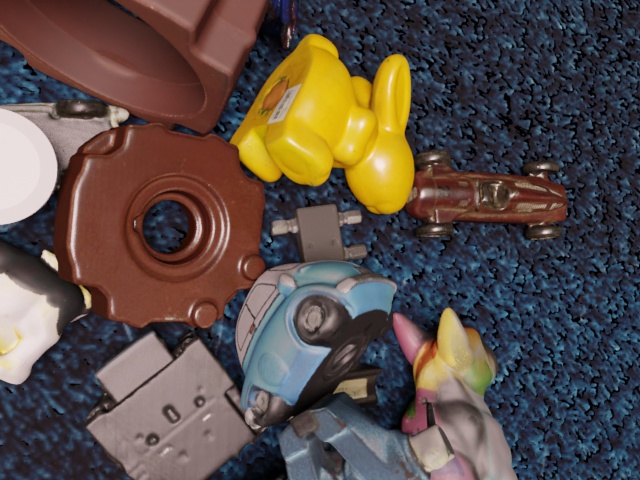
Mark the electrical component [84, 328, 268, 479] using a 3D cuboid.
[{"bbox_3d":[-0.127,0.144,0.459,0.115,0.058,0.134,-40,98,-18],"label":"electrical component"}]

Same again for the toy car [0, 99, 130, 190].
[{"bbox_3d":[-0.253,-0.076,0.437,0.202,0.056,0.073,-4,94,-20],"label":"toy car"}]

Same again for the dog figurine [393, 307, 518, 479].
[{"bbox_3d":[0.105,0.176,0.499,0.191,0.108,0.219,-12,85,-34],"label":"dog figurine"}]

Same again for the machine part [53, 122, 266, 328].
[{"bbox_3d":[-0.126,-0.011,0.445,0.179,0.056,0.179,-2,94,-34],"label":"machine part"}]

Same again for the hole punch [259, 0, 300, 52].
[{"bbox_3d":[-0.060,-0.237,0.474,0.092,0.116,0.142,6,97,-11],"label":"hole punch"}]

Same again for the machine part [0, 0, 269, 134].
[{"bbox_3d":[-0.149,-0.173,0.399,0.201,0.201,0.087,24,77,-14],"label":"machine part"}]

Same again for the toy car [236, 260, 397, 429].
[{"bbox_3d":[-0.017,0.074,0.454,0.103,0.109,0.161,42,108,30],"label":"toy car"}]

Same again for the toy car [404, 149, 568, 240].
[{"bbox_3d":[0.185,-0.045,0.573,0.202,0.053,0.089,2,82,-16],"label":"toy car"}]

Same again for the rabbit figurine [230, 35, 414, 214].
[{"bbox_3d":[0.024,-0.097,0.511,0.173,0.122,0.162,35,67,-26],"label":"rabbit figurine"}]

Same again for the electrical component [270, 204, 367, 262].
[{"bbox_3d":[-0.001,-0.002,0.527,0.094,0.021,0.063,-7,88,-18],"label":"electrical component"}]

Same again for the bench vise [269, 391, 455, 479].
[{"bbox_3d":[0.026,0.241,0.383,0.224,0.128,0.240,-30,78,-1],"label":"bench vise"}]

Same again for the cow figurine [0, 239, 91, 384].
[{"bbox_3d":[-0.269,0.026,0.418,0.167,0.068,0.098,44,69,-13],"label":"cow figurine"}]

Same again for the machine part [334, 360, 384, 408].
[{"bbox_3d":[0.014,0.099,0.517,0.084,0.039,0.138,-9,90,-9],"label":"machine part"}]
